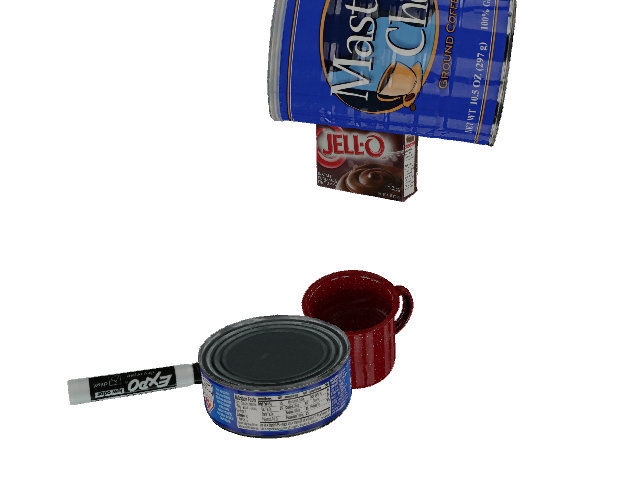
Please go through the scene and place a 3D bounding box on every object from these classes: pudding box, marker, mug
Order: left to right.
[{"bbox_3d":[-0.128,0.105,0.803,0.121,0.020,0.020,-7,1,-12],"label":"marker"},{"bbox_3d":[0.041,0.084,1.038,0.117,0.081,0.093,-27,43,-25],"label":"mug"},{"bbox_3d":[0.050,-0.097,1.149,0.114,0.090,0.039,12,26,29],"label":"pudding box"}]

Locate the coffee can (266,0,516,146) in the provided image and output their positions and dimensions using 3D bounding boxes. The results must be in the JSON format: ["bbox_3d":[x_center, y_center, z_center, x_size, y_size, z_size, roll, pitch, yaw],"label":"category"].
[{"bbox_3d":[0.044,-0.118,0.666,0.140,0.103,0.103,7,1,5],"label":"coffee can"}]

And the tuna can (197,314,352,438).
[{"bbox_3d":[-0.025,0.076,0.602,0.086,0.034,0.086,-3,22,1],"label":"tuna can"}]
